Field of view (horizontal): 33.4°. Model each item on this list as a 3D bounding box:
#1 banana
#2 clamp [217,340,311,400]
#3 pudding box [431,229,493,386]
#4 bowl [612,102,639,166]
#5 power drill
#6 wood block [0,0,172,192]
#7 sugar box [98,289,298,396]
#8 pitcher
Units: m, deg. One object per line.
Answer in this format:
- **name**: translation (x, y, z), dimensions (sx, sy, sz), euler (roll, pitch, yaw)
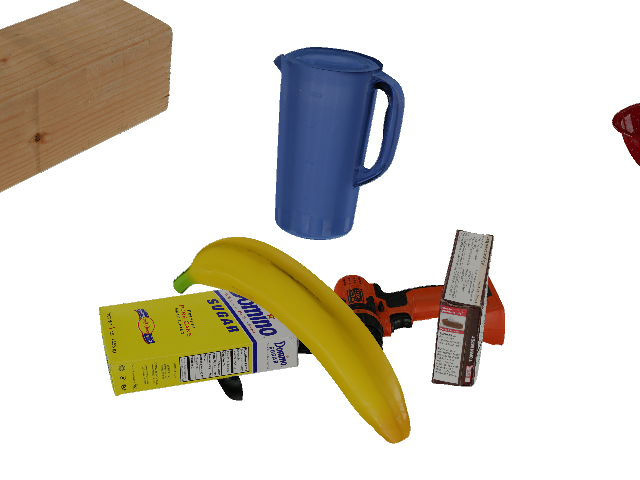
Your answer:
- **banana**: translation (-0.015, 0.050, 0.683), dimensions (0.198, 0.070, 0.037), euler (34, 46, 26)
- **clamp**: translation (-0.125, 0.124, 1.261), dimensions (0.210, 0.036, 0.164), euler (15, 23, 25)
- **pudding box**: translation (0.124, 0.058, 0.923), dimensions (0.039, 0.090, 0.113), euler (6, 33, 9)
- **bowl**: translation (0.349, -0.086, 0.971), dimensions (0.162, 0.055, 0.162), euler (-5, 22, 2)
- **power drill**: translation (0.109, 0.089, 1.208), dimensions (0.187, 0.057, 0.184), euler (-3, 27, -3)
- **wood block**: translation (-0.231, -0.130, 0.912), dimensions (0.090, 0.091, 0.205), euler (31, 42, 24)
- **sugar box**: translation (-0.116, 0.091, 1.015), dimensions (0.176, 0.048, 0.093), euler (-10, 35, -12)
- **pitcher**: translation (0.012, -0.126, 1.411), dimensions (0.144, 0.243, 0.149), euler (-2, 23, -19)
